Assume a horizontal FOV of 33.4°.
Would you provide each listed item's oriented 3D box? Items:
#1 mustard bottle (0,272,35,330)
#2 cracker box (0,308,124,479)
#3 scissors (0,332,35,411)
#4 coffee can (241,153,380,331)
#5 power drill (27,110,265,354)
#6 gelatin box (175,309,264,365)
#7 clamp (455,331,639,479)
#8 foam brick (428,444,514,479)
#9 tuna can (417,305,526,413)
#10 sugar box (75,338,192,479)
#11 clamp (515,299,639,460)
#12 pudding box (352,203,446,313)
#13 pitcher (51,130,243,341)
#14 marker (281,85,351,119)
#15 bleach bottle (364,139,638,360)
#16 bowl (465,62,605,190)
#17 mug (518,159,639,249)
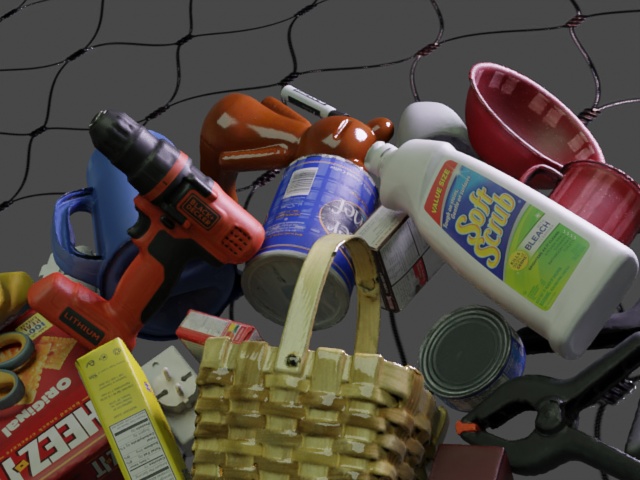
[{"bbox_3d":[-0.333,0.067,1.063,0.096,0.058,0.191,-32,-2,5],"label":"mustard bottle"},{"bbox_3d":[-0.257,0.163,0.973,0.164,0.072,0.214,-36,42,-16],"label":"cracker box"},{"bbox_3d":[-0.347,0.118,0.992,0.202,0.016,0.096,4,46,27],"label":"scissors"},{"bbox_3d":[-0.007,0.001,1.018,0.103,0.103,0.140,-2,43,22],"label":"coffee can"},{"bbox_3d":[-0.170,0.002,0.938,0.188,0.184,0.057,-47,16,9],"label":"power drill"},{"bbox_3d":[-0.076,0.102,0.945,0.073,0.089,0.030,12,59,33],"label":"gelatin box"},{"bbox_3d":[0.185,0.144,0.800,0.172,0.039,0.120,-24,45,29],"label":"clamp"},{"bbox_3d":[0.108,0.197,0.787,0.053,0.051,0.078,0,44,26],"label":"foam brick"},{"bbox_3d":[0.126,0.099,0.883,0.086,0.033,0.086,-24,45,25],"label":"tuna can"},{"bbox_3d":[-0.132,0.171,0.837,0.048,0.093,0.176,-28,70,-8],"label":"sugar box"},{"bbox_3d":[0.278,0.083,0.849,0.210,0.036,0.165,-28,41,-1],"label":"clamp"},{"bbox_3d":[0.082,-0.001,0.990,0.039,0.090,0.113,20,56,38],"label":"pudding box"},{"bbox_3d":[-0.184,-0.019,1.095,0.145,0.149,0.243,-33,37,2],"label":"pitcher"},{"bbox_3d":[-0.005,-0.156,1.259,0.020,0.020,0.121,-38,42,-18],"label":"marker"},{"bbox_3d":[0.132,-0.009,0.892,0.251,0.068,0.102,34,88,31],"label":"bleach bottle"},{"bbox_3d":[0.197,-0.100,1.038,0.055,0.162,0.162,-53,27,32],"label":"bowl"},{"bbox_3d":[0.222,-0.018,0.937,0.117,0.093,0.081,40,67,2],"label":"mug"}]
